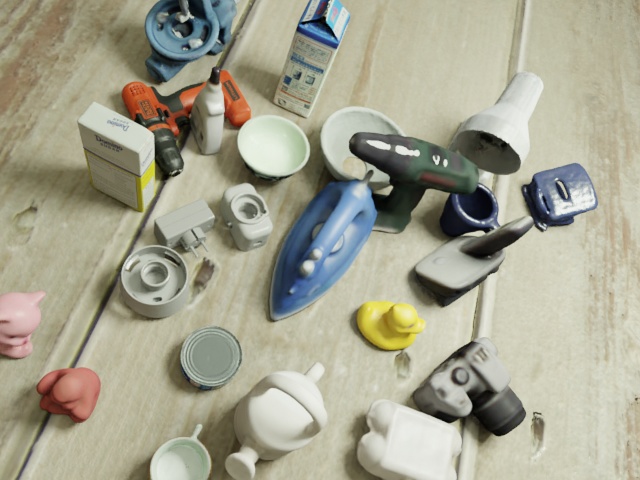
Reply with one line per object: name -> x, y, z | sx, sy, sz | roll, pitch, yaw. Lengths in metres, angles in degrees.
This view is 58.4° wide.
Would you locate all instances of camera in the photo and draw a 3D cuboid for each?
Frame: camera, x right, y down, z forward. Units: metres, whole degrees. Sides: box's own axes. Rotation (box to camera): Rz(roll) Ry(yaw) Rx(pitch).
camera -> 0.241, 0.235, 0.869 | 0.143, 0.100, 0.136 | -33, 78, -28

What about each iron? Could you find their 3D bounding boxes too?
iron -> 0.008, 0.003, 0.882 | 0.118, 0.141, 0.259 | 33, 60, 0

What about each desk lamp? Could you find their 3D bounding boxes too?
desk lamp -> 0.310, -0.192, 1.034 | 0.118, 0.213, 0.203 | 32, 60, 0

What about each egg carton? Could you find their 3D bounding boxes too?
egg carton -> 0.128, 0.298, 0.819 | 0.150, 0.069, 0.107 | 22, 60, -7

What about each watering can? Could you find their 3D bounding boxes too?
watering can -> -0.049, 0.225, 0.725 | 0.101, 0.194, 0.173 | 22, 60, -7

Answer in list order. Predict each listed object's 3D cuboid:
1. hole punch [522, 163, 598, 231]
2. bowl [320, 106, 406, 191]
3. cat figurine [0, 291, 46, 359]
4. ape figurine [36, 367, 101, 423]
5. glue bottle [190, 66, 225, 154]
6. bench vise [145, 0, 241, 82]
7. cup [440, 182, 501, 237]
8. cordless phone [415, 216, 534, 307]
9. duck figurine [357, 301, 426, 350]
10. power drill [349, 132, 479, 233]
hole punch -> 0.461, -0.085, 1.102 | 0.101, 0.091, 0.108 | -6, 67, -20
bowl -> 0.072, -0.149, 1.016 | 0.168, 0.074, 0.167 | 7, 63, -14
cat figurine -> -0.405, 0.106, 0.712 | 0.128, 0.117, 0.067 | -9, 68, -22
ape figurine -> -0.312, 0.190, 0.715 | 0.076, 0.092, 0.077 | -30, 77, -28
glue bottle -> -0.174, -0.212, 0.910 | 0.037, 0.173, 0.078 | -15, 70, -24
bench vise -> -0.213, -0.392, 0.958 | 0.121, 0.219, 0.207 | 24, 60, -5
cup -> 0.263, -0.036, 1.011 | 0.092, 0.095, 0.117 | -37, 80, -29
cordless phone -> 0.251, 0.021, 0.927 | 0.148, 0.185, 0.094 | -33, 78, -28
duck figurine -> 0.114, 0.123, 0.890 | 0.104, 0.086, 0.077 | 24, 60, -5
power drill -> 0.128, -0.091, 0.928 | 0.230, 0.208, 0.075 | 5, 63, -16
